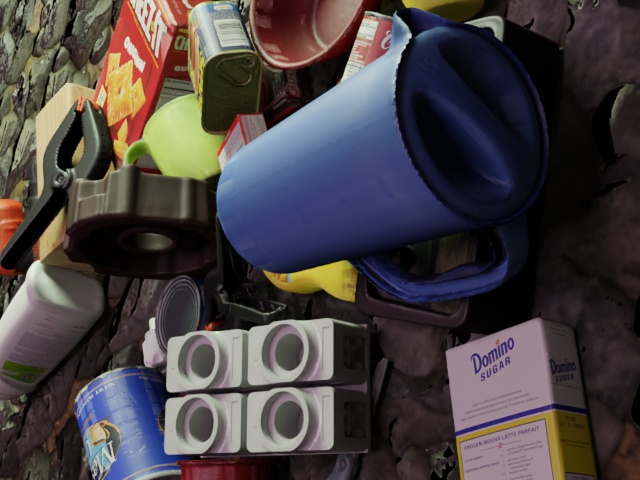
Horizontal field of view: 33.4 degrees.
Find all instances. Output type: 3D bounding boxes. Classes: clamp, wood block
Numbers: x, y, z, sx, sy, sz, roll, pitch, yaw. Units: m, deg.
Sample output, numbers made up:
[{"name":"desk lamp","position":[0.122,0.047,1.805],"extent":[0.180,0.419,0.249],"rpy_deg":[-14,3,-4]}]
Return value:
[{"name":"clamp","position":[-0.074,0.058,0.995],"extent":[0.172,0.039,0.120],"rpy_deg":[107,145,-54]},{"name":"clamp","position":[-0.288,-0.057,1.198],"extent":[0.165,0.036,0.210],"rpy_deg":[-6,71,31]},{"name":"wood block","position":[-0.283,-0.074,1.294],"extent":[0.090,0.090,0.206],"rpy_deg":[-35,54,41]}]

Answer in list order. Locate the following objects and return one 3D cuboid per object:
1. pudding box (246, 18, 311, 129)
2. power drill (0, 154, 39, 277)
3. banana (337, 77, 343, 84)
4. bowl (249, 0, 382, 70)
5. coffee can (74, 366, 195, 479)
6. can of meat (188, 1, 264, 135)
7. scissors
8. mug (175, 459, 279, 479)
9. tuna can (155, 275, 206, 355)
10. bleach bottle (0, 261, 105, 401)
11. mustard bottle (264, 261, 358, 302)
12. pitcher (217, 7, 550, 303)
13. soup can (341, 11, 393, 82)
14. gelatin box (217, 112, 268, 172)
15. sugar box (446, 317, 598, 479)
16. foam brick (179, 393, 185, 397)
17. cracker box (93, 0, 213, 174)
[{"name":"pudding box","position":[-0.053,-0.171,1.076],"extent":[0.090,0.039,0.113],"rpy_deg":[-29,57,45]},{"name":"power drill","position":[-0.382,-0.019,1.403],"extent":[0.188,0.057,0.184],"rpy_deg":[0,95,54]},{"name":"banana","position":[-0.002,-0.111,0.995],"extent":[0.198,0.037,0.069],"rpy_deg":[-34,56,42]},{"name":"bowl","position":[0.007,-0.228,0.997],"extent":[0.162,0.055,0.162],"rpy_deg":[-16,67,42]},{"name":"coffee can","position":[-0.182,0.212,1.072],"extent":[0.103,0.102,0.140],"rpy_deg":[-54,43,27]},{"name":"can of meat","position":[-0.094,-0.167,1.028],"extent":[0.102,0.057,0.084],"rpy_deg":[99,158,-48]},{"name":"scissors","position":[0.010,0.194,0.907],"extent":[0.096,0.016,0.202],"rpy_deg":[4,82,51]},{"name":"mug","position":[-0.087,0.240,0.963],"extent":[0.117,0.093,0.081],"rpy_deg":[156,115,-64]},{"name":"tuna can","position":[-0.135,0.081,1.108],"extent":[0.086,0.033,0.086],"rpy_deg":[-19,65,48]},{"name":"bleach bottle","position":[-0.369,0.130,1.331],"extent":[0.251,0.102,0.068],"rpy_deg":[-44,39,34]},{"name":"mustard bottle","position":[-0.006,0.001,0.949],"extent":[0.192,0.058,0.096],"rpy_deg":[5,85,52]},{"name":"pitcher","position":[0.035,-0.039,0.751],"extent":[0.243,0.144,0.149],"rpy_deg":[-21,51,52]},{"name":"soup can","position":[0.054,-0.135,0.907],"extent":[0.069,0.068,0.102],"rpy_deg":[29,102,51]},{"name":"gelatin box","position":[-0.066,-0.065,1.019],"extent":[0.073,0.030,0.089],"rpy_deg":[-52,49,56]},{"name":"sugar box","position":[0.141,0.151,0.733],"extent":[0.094,0.048,0.176],"rpy_deg":[-27,56,44]},{"name":"foam brick","position":[-0.100,0.144,1.030],"extent":[0.051,0.052,0.078],"rpy_deg":[14,91,52]},{"name":"cracker box","position":[-0.185,-0.187,1.192],"extent":[0.214,0.072,0.164],"rpy_deg":[-65,37,34]}]
